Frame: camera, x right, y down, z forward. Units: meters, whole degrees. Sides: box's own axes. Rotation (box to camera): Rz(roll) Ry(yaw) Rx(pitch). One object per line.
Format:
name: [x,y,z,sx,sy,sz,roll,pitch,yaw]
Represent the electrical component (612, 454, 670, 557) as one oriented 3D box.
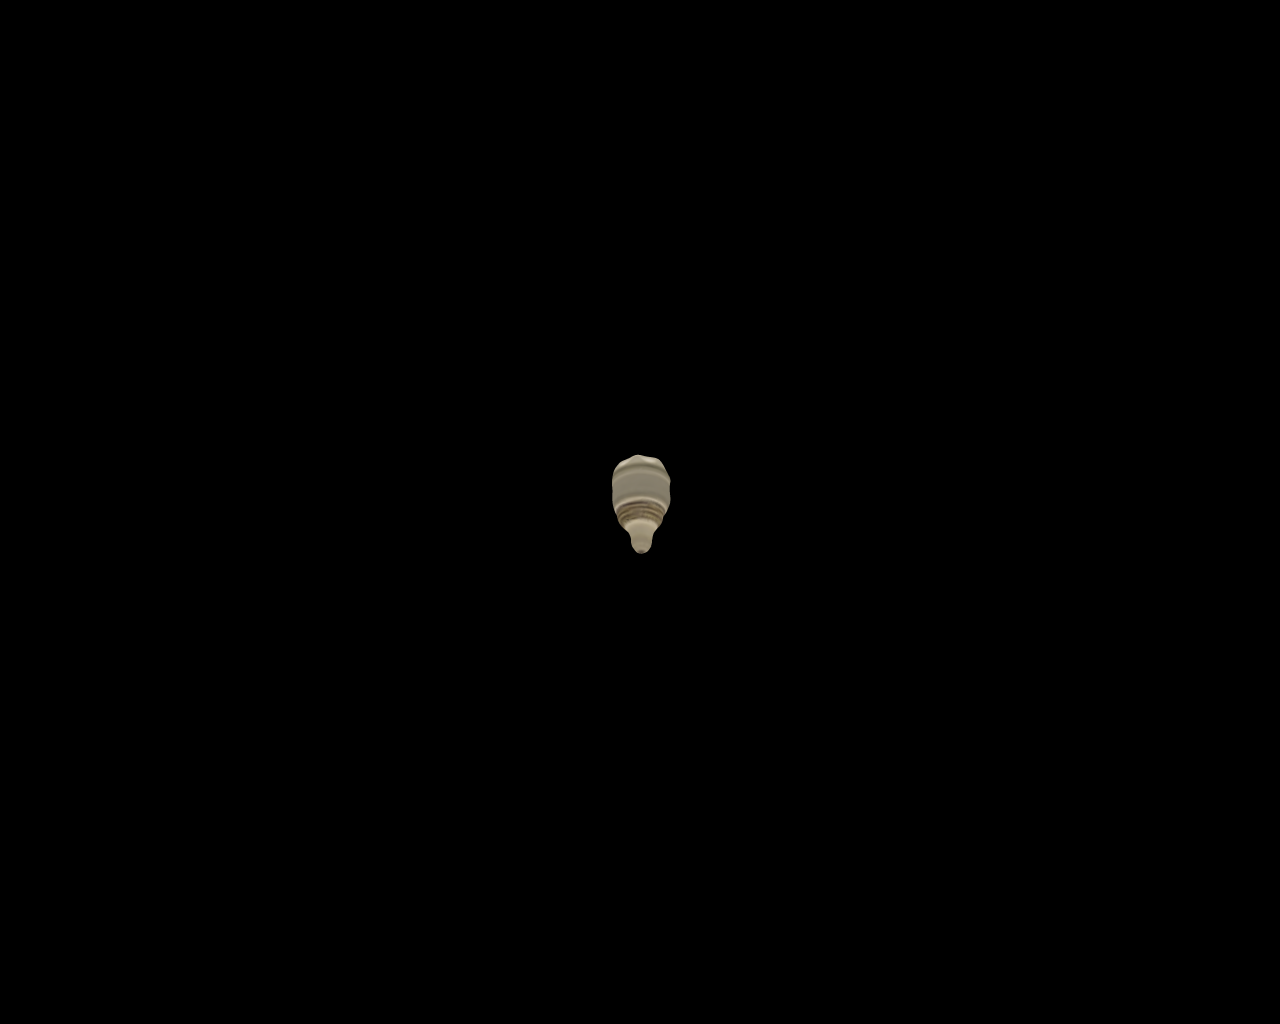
electrical component: [0.001,-0.003,0.650,0.035,0.061,0.035,0,-29,0]
